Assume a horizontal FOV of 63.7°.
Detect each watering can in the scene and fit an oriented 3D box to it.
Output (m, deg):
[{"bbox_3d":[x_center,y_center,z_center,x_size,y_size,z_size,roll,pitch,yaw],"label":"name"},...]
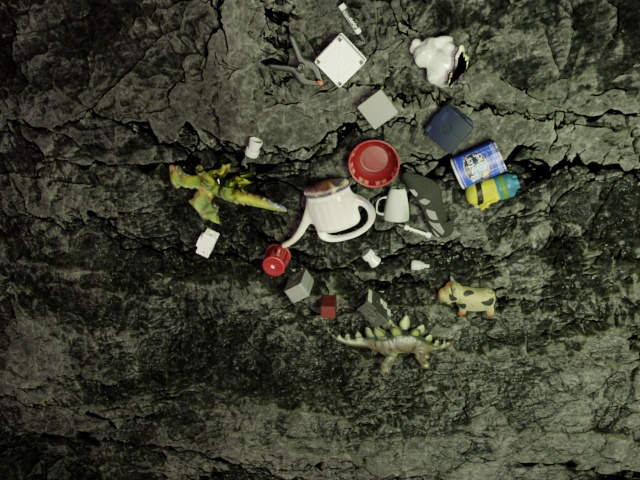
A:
[{"bbox_3d":[0.005,-0.086,1.706,0.346,0.106,0.221,-13,113,14],"label":"watering can"}]

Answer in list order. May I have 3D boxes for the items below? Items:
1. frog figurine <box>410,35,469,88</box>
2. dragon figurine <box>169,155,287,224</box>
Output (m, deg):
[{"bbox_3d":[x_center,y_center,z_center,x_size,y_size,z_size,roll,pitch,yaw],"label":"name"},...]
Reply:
[{"bbox_3d":[0.332,-0.510,1.460,0.161,0.124,0.134,32,135,33],"label":"frog figurine"},{"bbox_3d":[-0.333,-0.145,1.749,0.409,0.125,0.238,34,135,-8],"label":"dragon figurine"}]
